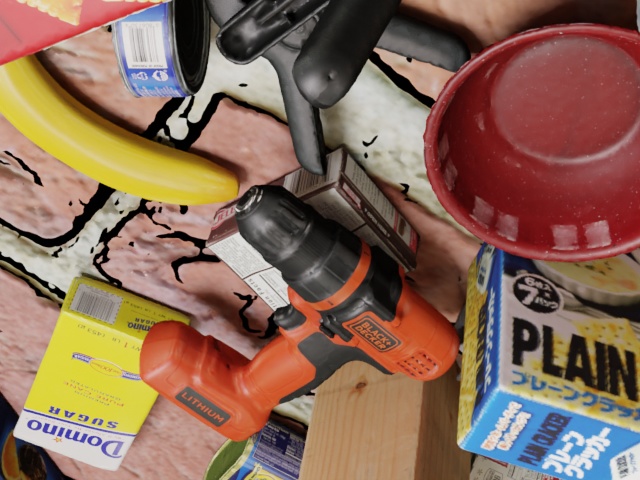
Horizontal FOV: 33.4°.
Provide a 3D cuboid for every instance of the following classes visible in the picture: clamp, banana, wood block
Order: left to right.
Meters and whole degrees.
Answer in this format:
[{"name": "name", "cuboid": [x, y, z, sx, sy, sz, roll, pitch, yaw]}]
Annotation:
[{"name": "banana", "cuboid": [-0.143, -0.072, 0.669, 0.197, 0.037, 0.070, 39, 129, -21]}, {"name": "clamp", "cuboid": [-0.013, -0.115, 0.599, 0.171, 0.039, 0.120, 39, 111, -15]}, {"name": "wood block", "cuboid": [0.045, 0.165, 0.726, 0.091, 0.206, 0.090, -15, 126, 23]}, {"name": "clamp", "cuboid": [0.033, -0.150, 0.509, 0.036, 0.165, 0.210, 43, 83, -25]}]

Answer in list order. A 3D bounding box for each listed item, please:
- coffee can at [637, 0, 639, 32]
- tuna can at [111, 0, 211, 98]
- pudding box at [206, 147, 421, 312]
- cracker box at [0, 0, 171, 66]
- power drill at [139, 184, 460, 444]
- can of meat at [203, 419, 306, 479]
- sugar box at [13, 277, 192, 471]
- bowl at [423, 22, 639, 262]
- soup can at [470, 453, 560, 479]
[{"name": "coffee can", "cuboid": [0.231, -0.132, 0.494, 0.140, 0.102, 0.103, 10, 132, 3]}, {"name": "tuna can", "cuboid": [-0.085, -0.121, 0.582, 0.034, 0.086, 0.086, 1, 131, 8]}, {"name": "pudding box", "cuboid": [-0.005, 0.001, 0.705, 0.114, 0.039, 0.090, -24, 125, 32]}, {"name": "cracker box", "cuboid": [-0.088, -0.165, 0.491, 0.214, 0.164, 0.072, -14, 125, 22]}, {"name": "power drill", "cuboid": [-0.031, 0.056, 0.694, 0.188, 0.057, 0.184, -29, 124, 34]}, {"name": "can of meat", "cuboid": [-0.041, 0.196, 0.873, 0.084, 0.057, 0.102, 30, 130, -12]}, {"name": "sugar box", "cuboid": [-0.173, 0.109, 0.831, 0.093, 0.048, 0.176, 22, 130, -9]}, {"name": "bowl", "cuboid": [0.141, -0.064, 0.604, 0.162, 0.055, 0.162, 6, 132, 7]}, {"name": "soup can", "cuboid": [0.146, 0.184, 0.815, 0.102, 0.068, 0.069, 26, 131, -11]}]
